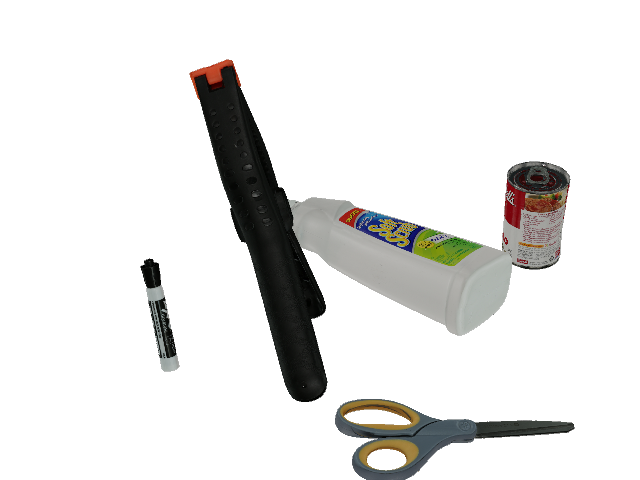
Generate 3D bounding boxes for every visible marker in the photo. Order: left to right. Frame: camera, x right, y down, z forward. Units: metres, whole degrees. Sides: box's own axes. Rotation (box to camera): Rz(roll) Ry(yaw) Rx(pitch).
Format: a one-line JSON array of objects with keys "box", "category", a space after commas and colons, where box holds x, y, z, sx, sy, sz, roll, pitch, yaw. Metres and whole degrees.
[{"box": [-0.167, 0.077, 1.108, 0.020, 0.121, 0.020, -9, 15, 2], "category": "marker"}]

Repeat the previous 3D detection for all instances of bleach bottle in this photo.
[{"box": [0.056, 0.011, 1.050, 0.251, 0.068, 0.102, 21, 28, 31], "category": "bleach bottle"}]

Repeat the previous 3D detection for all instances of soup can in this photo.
[{"box": [0.238, -0.028, 1.186, 0.068, 0.102, 0.068, -1, 33, 1], "category": "soup can"}]

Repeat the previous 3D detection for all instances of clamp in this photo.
[{"box": [-0.035, -0.013, 0.698, 0.036, 0.210, 0.164, -18, 7, 4], "category": "clamp"}]

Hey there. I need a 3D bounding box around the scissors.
[{"box": [0.110, 0.169, 0.877, 0.202, 0.016, 0.096, 8, 35, 5], "category": "scissors"}]
